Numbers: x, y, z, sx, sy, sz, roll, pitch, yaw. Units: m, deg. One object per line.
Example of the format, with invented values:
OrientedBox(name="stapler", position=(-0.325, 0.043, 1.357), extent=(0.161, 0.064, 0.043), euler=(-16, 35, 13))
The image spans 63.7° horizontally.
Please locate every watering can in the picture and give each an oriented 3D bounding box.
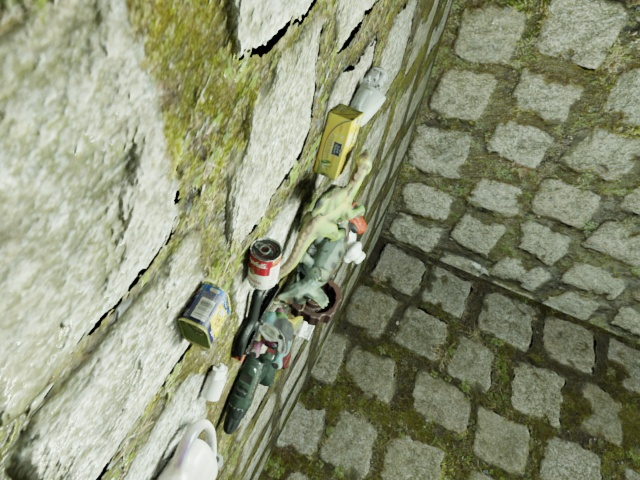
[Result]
OrientedBox(name="watering can", position=(-0.298, 0.567, 1.163), extent=(0.104, 0.340, 0.229), euler=(15, 32, 16))

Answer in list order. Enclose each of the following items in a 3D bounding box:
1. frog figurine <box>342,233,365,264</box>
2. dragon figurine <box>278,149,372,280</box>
OrientedBox(name="frog figurine", position=(0.098, 0.019, 1.892), extent=(0.160, 0.138, 0.122), euler=(23, -5, 10))
OrientedBox(name="dragon figurine", position=(0.004, -0.066, 1.308), extent=(0.123, 0.414, 0.239), euler=(37, -14, 15))
